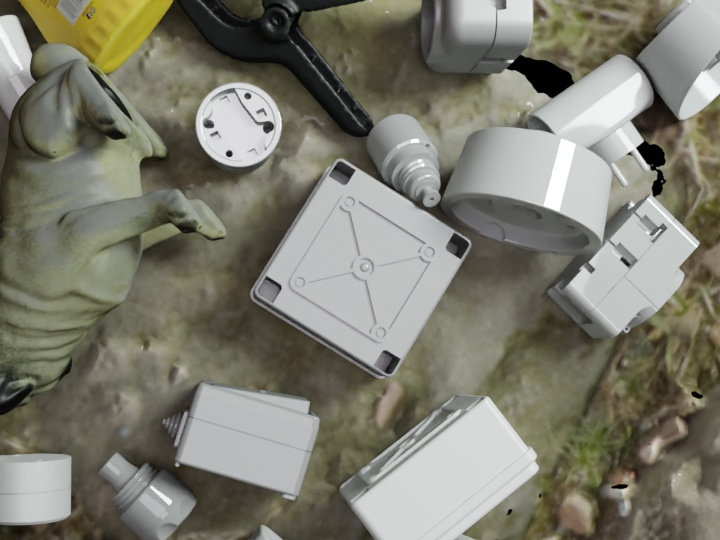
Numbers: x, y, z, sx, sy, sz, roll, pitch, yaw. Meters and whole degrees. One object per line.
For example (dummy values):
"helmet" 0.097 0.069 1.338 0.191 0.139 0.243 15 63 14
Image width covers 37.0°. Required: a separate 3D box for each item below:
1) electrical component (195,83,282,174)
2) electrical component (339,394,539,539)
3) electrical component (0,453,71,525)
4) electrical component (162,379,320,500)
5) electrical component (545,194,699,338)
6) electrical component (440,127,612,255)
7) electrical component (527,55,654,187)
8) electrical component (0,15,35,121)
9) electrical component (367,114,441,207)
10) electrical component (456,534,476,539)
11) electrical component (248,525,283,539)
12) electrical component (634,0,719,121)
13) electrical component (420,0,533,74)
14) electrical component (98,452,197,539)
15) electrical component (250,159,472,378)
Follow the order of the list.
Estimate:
"electrical component" -0.081 -0.092 0.715 0.055 0.047 0.055 0 86 -6
"electrical component" 0.047 0.132 0.685 0.109 0.108 0.056 -37 88 -7
"electrical component" -0.253 0.121 0.678 0.138 0.052 0.073 0 86 -6
"electrical component" -0.078 0.102 0.695 0.096 0.062 0.061 17 85 -5
"electrical component" 0.182 0.001 0.738 0.056 0.050 0.089 44 82 -2
"electrical component" 0.113 -0.057 0.708 0.108 0.108 0.060 18 78 -5
"electrical component" 0.169 -0.095 0.745 0.077 0.044 0.079 -35 91 -8
"electrical component" -0.227 -0.127 0.704 0.044 0.044 0.065 -31 95 -8
"electrical component" 0.033 -0.070 0.715 0.040 0.040 0.078 -20 46 -7
"electrical component" 0.071 0.210 0.708 0.078 0.058 0.057 25 87 -4
"electrical component" -0.047 0.220 0.695 0.095 0.054 0.059 41 83 -3
"electrical component" 0.238 -0.155 0.733 0.099 0.099 0.064 -42 85 -7
"electrical component" 0.074 -0.165 0.713 0.059 0.095 0.053 0 87 -6
"electrical component" -0.140 0.145 0.695 0.062 0.043 0.043 42 83 -1
"electrical component" 0.000 0.000 0.714 0.109 0.056 0.108 32 83 -4
